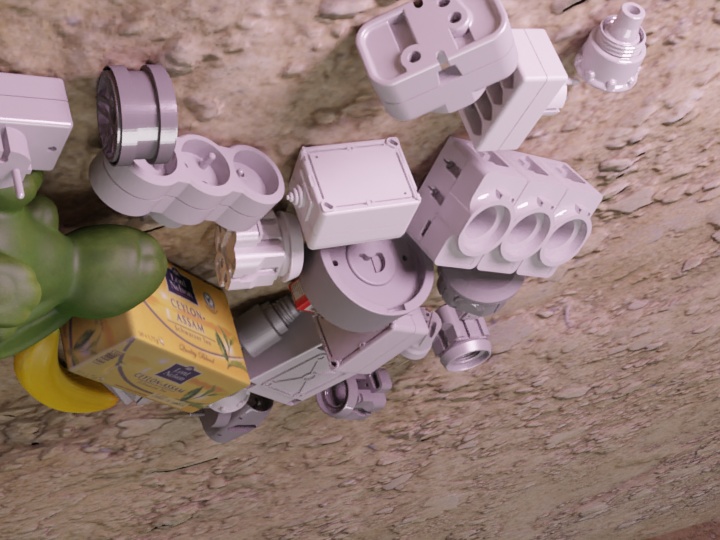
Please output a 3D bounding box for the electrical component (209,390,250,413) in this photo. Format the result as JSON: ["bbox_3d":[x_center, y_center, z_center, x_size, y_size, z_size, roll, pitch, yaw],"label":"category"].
[{"bbox_3d":[-0.137,0.111,1.083,0.048,0.048,0.062,-15,147,-9],"label":"electrical component"}]

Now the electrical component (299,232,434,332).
[{"bbox_3d":[0.000,0.000,0.892,0.108,0.108,0.060,-1,155,-33],"label":"electrical component"}]

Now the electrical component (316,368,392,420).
[{"bbox_3d":[-0.012,0.136,1.201,0.078,0.058,0.057,-37,152,33],"label":"electrical component"}]

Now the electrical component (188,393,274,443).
[{"bbox_3d":[-0.146,0.150,1.149,0.079,0.043,0.077,7,143,-43],"label":"electrical component"}]

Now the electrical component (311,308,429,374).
[{"bbox_3d":[0.016,0.045,0.962,0.096,0.061,0.061,-37,151,30],"label":"electrical component"}]

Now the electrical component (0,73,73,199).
[{"bbox_3d":[-0.215,-0.073,0.632,0.083,0.075,0.047,0,148,-34],"label":"electrical component"}]

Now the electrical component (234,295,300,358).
[{"bbox_3d":[-0.084,0.048,0.998,0.078,0.040,0.040,-35,154,-3],"label":"electrical component"}]

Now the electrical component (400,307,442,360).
[{"bbox_3d":[0.062,0.066,1.135,0.040,0.040,0.046,-5,145,-27],"label":"electrical component"}]

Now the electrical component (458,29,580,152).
[{"bbox_3d":[0.125,-0.131,0.785,0.076,0.047,0.083,-6,151,-25],"label":"electrical component"}]

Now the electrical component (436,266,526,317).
[{"bbox_3d":[0.111,0.001,0.995,0.080,0.080,0.051,-13,159,-12],"label":"electrical component"}]

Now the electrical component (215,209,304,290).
[{"bbox_3d":[-0.080,-0.018,0.855,0.057,0.058,0.078,-5,151,-21],"label":"electrical component"}]

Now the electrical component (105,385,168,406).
[{"bbox_3d":[-0.198,0.093,0.953,0.047,0.077,0.065,-46,159,-17],"label":"electrical component"}]

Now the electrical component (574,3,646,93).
[{"bbox_3d":[0.185,-0.162,0.770,0.048,0.048,0.062,-10,146,-19],"label":"electrical component"}]

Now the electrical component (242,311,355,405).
[{"bbox_3d":[-0.058,0.081,1.062,0.109,0.056,0.109,-28,153,17],"label":"electrical component"}]

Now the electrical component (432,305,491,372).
[{"bbox_3d":[0.107,0.073,1.157,0.058,0.057,0.078,-1,149,-33],"label":"electrical component"}]

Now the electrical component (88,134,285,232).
[{"bbox_3d":[-0.128,-0.054,0.756,0.138,0.052,0.074,8,143,-43],"label":"electrical component"}]

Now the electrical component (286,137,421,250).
[{"bbox_3d":[-0.012,-0.055,0.821,0.096,0.061,0.061,-9,152,-21],"label":"electrical component"}]

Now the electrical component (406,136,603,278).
[{"bbox_3d":[0.122,-0.047,0.897,0.150,0.061,0.089,6,123,-41],"label":"electrical component"}]

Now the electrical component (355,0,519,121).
[{"bbox_3d":[0.052,-0.142,0.706,0.095,0.053,0.059,-23,154,8],"label":"electrical component"}]
